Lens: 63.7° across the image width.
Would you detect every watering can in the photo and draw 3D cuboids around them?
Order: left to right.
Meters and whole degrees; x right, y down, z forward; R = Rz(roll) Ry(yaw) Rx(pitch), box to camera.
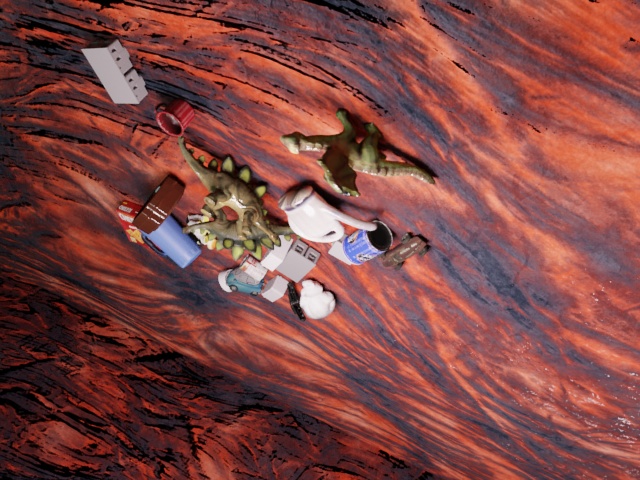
[{"bbox_3d":[0.005,-0.081,1.615,0.345,0.106,0.221,-11,129,49],"label":"watering can"}]

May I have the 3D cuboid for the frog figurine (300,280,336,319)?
[{"bbox_3d":[-0.012,0.229,2.023,0.137,0.126,0.155,-3,134,9],"label":"frog figurine"}]

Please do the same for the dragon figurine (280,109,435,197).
[{"bbox_3d":[0.092,-0.188,1.310,0.411,0.248,0.119,28,140,3],"label":"dragon figurine"}]
